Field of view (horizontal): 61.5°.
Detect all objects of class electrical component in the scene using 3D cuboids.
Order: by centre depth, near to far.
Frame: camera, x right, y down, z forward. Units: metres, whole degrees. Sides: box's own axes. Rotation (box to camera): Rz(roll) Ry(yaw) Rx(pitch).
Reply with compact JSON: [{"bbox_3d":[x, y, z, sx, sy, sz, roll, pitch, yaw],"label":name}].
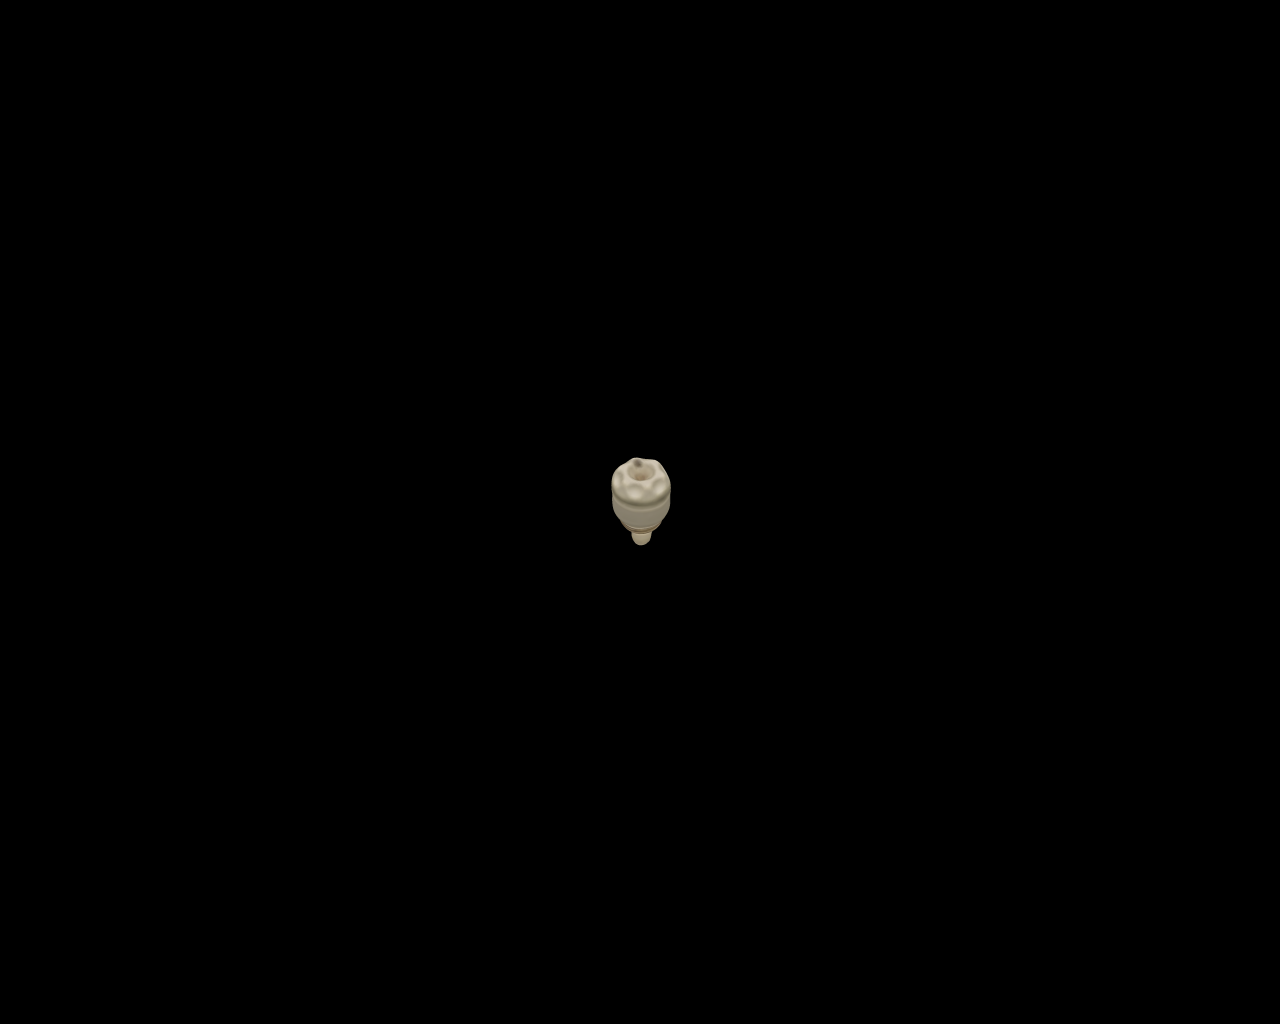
[{"bbox_3d":[0.001,-0.003,0.650,0.035,0.061,0.035,0,45,0],"label":"electrical component"}]
